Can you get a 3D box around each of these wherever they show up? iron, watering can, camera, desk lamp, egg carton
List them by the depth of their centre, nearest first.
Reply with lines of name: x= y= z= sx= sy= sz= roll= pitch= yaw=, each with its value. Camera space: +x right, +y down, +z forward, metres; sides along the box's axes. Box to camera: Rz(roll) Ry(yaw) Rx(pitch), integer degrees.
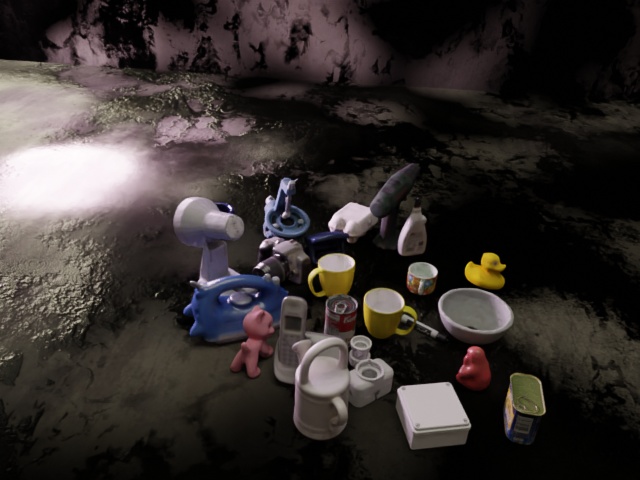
watering can: x=-0.001 y=0.251 z=1.028 sx=0.172 sy=0.194 sz=0.101 roll=26 pitch=37 yaw=33
iron: x=-0.167 y=0.130 z=1.265 sx=0.259 sy=0.141 sz=0.118 roll=-9 pitch=33 yaw=-21
desk lamp: x=-0.248 y=0.016 z=1.378 sx=0.202 sy=0.214 sz=0.118 roll=25 pitch=37 yaw=32
camera: x=-0.112 y=0.056 z=1.436 sx=0.142 sy=0.101 sz=0.137 roll=27 pitch=38 yaw=34
egg carton: x=0.099 y=-0.052 z=1.670 sx=0.107 sy=0.069 sz=0.151 roll=19 pitch=34 yaw=25

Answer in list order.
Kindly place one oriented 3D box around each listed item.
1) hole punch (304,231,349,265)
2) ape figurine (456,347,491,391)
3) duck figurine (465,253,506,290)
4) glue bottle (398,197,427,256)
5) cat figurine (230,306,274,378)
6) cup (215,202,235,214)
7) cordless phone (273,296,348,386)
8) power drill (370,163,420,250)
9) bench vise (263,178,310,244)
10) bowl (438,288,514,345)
hole punch: x=0.014 y=0.006 z=1.543 sx=0.109 sy=0.091 sz=0.100 roll=-9 pitch=33 yaw=-20
ape figurine: x=0.311 y=0.253 z=1.156 sx=0.078 sy=0.092 sz=0.076 roll=-14 pitch=35 yaw=-27
duck figurine: x=0.431 y=0.072 z=1.480 sx=0.104 sy=0.086 sz=0.078 roll=20 pitch=35 yaw=26
glue bottle: x=0.258 y=-0.039 z=1.563 sx=0.078 sy=0.173 sz=0.037 roll=-6 pitch=32 yaw=-16
cat figurine: x=-0.135 y=0.197 z=1.179 sx=0.067 sy=0.118 sz=0.128 roll=11 pitch=32 yaw=13
cup: x=-0.293 y=-0.042 z=1.587 sx=0.118 sy=0.095 sz=0.091 roll=-16 pitch=36 yaw=-29
cordless phone: x=-0.016 y=0.198 z=1.124 sx=0.147 sy=0.185 sz=0.094 roll=5 pitch=31 yaw=3
power drill: x=0.209 y=-0.089 z=1.607 sx=0.075 sy=0.208 sz=0.230 roll=19 pitch=34 yaw=25
bench vise: x=-0.110 y=-0.081 z=1.549 sx=0.122 sy=0.220 sz=0.206 roll=-23 pitch=40 yaw=-37
bowl: x=0.346 y=0.184 z=1.293 sx=0.167 sy=0.075 sz=0.167 roll=3 pitch=31 yaw=-1
